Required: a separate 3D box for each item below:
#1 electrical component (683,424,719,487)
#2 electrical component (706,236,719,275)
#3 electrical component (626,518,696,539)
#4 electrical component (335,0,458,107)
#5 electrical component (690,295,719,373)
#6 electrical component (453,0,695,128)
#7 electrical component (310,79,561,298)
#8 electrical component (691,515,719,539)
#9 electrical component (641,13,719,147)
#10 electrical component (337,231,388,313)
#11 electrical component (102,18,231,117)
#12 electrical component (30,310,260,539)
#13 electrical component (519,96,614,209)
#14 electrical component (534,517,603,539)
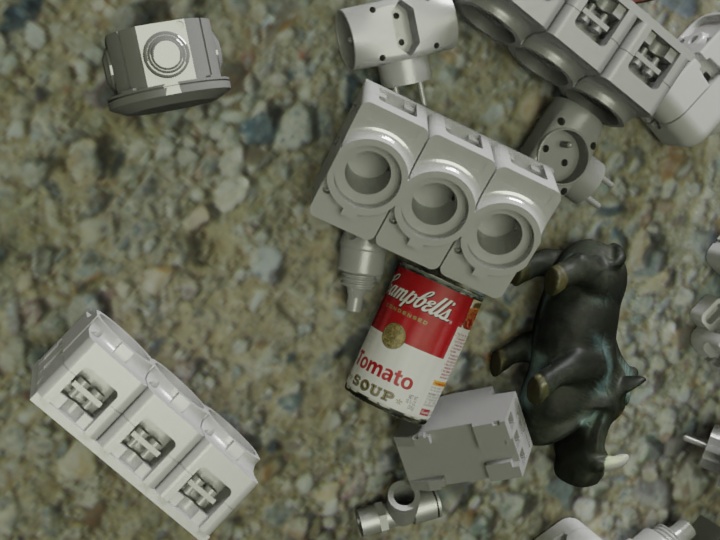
[{"bbox_3d":[0.300,0.149,0.874,0.076,0.083,0.047,21,94,20],"label":"electrical component"},{"bbox_3d":[0.349,0.000,0.866,0.113,0.057,0.078,41,87,-18],"label":"electrical component"},{"bbox_3d":[0.248,0.229,0.883,0.062,0.048,0.048,-35,106,-16],"label":"electrical component"},{"bbox_3d":[0.029,-0.151,0.759,0.077,0.043,0.079,-15,103,-13],"label":"electrical component"},{"bbox_3d":[0.310,0.058,0.865,0.058,0.057,0.078,-45,107,-5],"label":"electrical component"},{"bbox_3d":[0.146,-0.170,0.764,0.150,0.089,0.061,34,89,-18],"label":"electrical component"},{"bbox_3d":[0.051,-0.054,0.745,0.150,0.061,0.089,24,114,-9],"label":"electrical component"},{"bbox_3d":[0.299,0.280,0.830,0.105,0.186,0.060,-46,107,-5],"label":"electrical component"},{"bbox_3d":[0.260,-0.141,0.820,0.059,0.054,0.095,44,86,-17],"label":"electrical component"},{"bbox_3d":[0.000,0.000,0.780,0.035,0.035,0.061,7,99,-17],"label":"electrical component"},{"bbox_3d":[-0.127,-0.131,0.700,0.080,0.080,0.051,-13,96,-13],"label":"electrical component"},{"bbox_3d":[-0.143,0.101,0.727,0.061,0.089,0.150,-47,108,-4],"label":"electrical component"},{"bbox_3d":[0.157,-0.076,0.807,0.079,0.044,0.077,33,89,-18],"label":"electrical component"},{"bbox_3d":[0.184,0.254,0.860,0.054,0.059,0.095,-33,106,-8],"label":"electrical component"}]
